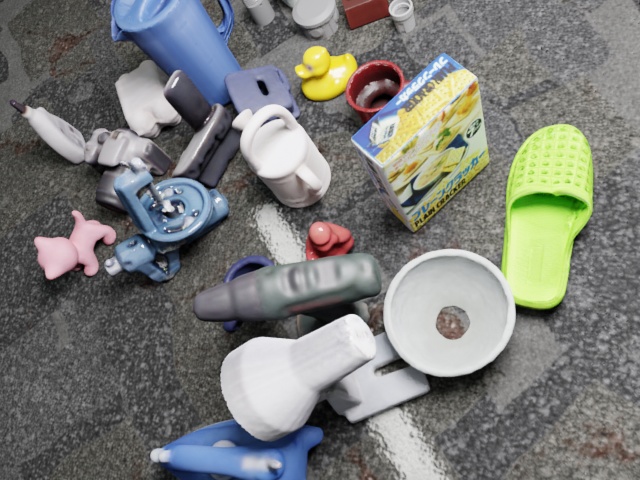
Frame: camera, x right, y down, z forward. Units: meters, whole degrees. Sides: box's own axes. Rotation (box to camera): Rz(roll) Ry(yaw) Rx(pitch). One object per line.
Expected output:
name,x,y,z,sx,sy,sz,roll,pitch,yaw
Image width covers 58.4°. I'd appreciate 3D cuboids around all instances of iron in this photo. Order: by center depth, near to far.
iron,-0.131,0.290,0.752,0.257,0.142,0.118,-5,68,18

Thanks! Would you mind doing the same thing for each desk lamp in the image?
desk lamp,0.010,0.162,0.710,0.203,0.214,0.118,-26,63,9

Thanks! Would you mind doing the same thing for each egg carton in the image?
egg carton,-0.323,-0.268,1.086,0.107,0.069,0.150,-30,62,7

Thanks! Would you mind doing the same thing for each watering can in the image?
watering can,-0.066,-0.134,0.868,0.172,0.194,0.101,18,76,25

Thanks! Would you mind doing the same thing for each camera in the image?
camera,-0.366,-0.126,1.027,0.142,0.101,0.137,12,74,24

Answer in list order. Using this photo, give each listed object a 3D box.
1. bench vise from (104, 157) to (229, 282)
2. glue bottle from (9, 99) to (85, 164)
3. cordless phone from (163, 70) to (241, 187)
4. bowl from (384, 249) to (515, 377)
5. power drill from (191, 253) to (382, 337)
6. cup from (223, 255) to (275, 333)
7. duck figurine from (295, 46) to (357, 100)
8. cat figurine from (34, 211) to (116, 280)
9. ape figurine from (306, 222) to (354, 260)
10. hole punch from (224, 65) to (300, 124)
bench vise,-0.255,-0.024,0.878,0.121,0.220,0.207,28,81,27
glue bottle,-0.509,-0.212,1.072,0.037,0.173,0.078,-31,62,6
cordless phone,-0.221,-0.182,0.949,0.093,0.185,0.148,19,77,26
bowl,0.172,0.100,0.756,0.167,0.075,0.167,-7,67,17
power drill,-0.022,0.086,0.755,0.229,0.209,0.075,-18,64,13
cup,-0.091,0.091,0.843,0.091,0.095,0.118,24,79,27
duck figurine,0.007,-0.292,0.966,0.104,0.086,0.077,-23,63,10
cat figurine,-0.431,0.011,0.986,0.067,0.118,0.128,16,75,25
ape figurine,0.008,0.003,0.844,0.077,0.092,0.076,-25,63,9
hole punch,-0.100,-0.250,0.985,0.101,0.091,0.108,-29,62,7
